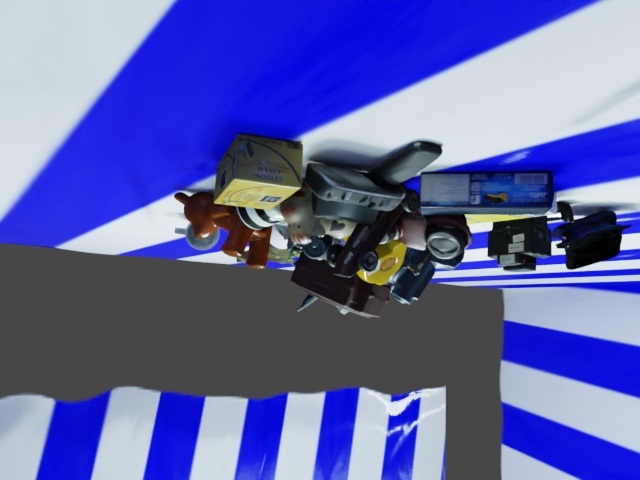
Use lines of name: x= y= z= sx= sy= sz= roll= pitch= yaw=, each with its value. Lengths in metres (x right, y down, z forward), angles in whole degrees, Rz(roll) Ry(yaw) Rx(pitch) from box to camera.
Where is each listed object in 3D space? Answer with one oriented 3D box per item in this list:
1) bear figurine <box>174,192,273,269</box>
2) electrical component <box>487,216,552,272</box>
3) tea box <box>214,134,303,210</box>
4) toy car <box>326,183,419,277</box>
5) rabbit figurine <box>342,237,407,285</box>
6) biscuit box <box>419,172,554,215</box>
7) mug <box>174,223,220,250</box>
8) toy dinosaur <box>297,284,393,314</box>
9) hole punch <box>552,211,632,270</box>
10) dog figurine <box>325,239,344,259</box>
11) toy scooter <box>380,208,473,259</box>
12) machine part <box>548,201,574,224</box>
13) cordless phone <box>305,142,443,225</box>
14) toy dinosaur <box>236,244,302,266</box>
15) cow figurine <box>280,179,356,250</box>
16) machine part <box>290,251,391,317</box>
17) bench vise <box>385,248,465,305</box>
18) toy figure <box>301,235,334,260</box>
bear figurine: x=-0.193 y=-0.027 z=1.031 sx=0.196 sy=0.132 sz=0.120 roll=5 pitch=163 yaw=26
electrical component: x=0.380 y=-0.006 z=1.028 sx=0.058 sy=0.134 sz=0.115 roll=8 pitch=172 yaw=-24
tea box: x=-0.096 y=-0.095 z=0.795 sx=0.098 sy=0.068 sz=0.169 roll=6 pitch=170 yaw=-18
toy car: x=0.085 y=-0.022 z=0.887 sx=0.089 sy=0.202 sz=0.053 roll=11 pitch=142 yaw=46
rabbit figurine: x=0.092 y=-0.003 z=1.078 sx=0.122 sy=0.173 sz=0.162 roll=-33 pitch=150 yaw=-8
biscuit box: x=0.262 y=-0.073 z=0.858 sx=0.203 sy=0.059 sz=0.062 roll=1 pitch=170 yaw=12
mug: x=-0.311 y=-0.016 z=1.358 sx=0.110 sy=0.080 sz=0.107 roll=0 pitch=-179 yaw=-13
toy dinosaur: x=0.089 y=0.113 z=1.637 sx=0.405 sy=0.192 sz=0.131 roll=-1 pitch=135 yaw=-30
hole punch: x=0.534 y=-0.014 z=1.079 sx=0.142 sy=0.092 sz=0.115 roll=-15 pitch=145 yaw=12
dog figurine: x=0.040 y=0.069 z=1.547 sx=0.121 sy=0.172 sz=0.191 roll=21 pitch=155 yaw=-34
toy scooter: x=0.186 y=-0.033 z=0.960 sx=0.184 sy=0.075 sz=0.135 roll=9 pitch=-146 yaw=22
machine part: x=0.440 y=-0.047 z=1.070 sx=0.084 sy=0.039 sz=0.139 roll=15 pitch=169 yaw=-21
cordless phone: x=0.074 y=-0.096 z=0.772 sx=0.146 sy=0.089 sz=0.184 roll=8 pitch=159 yaw=-26
toy dinosaur: x=-0.107 y=0.005 z=1.304 sx=0.199 sy=0.105 sz=0.471 roll=2 pitch=167 yaw=-1
cow figurine: x=0.000 y=-0.043 z=0.922 sx=0.086 sy=0.127 sz=0.195 roll=-7 pitch=170 yaw=33
machine part: x=0.048 y=0.105 z=1.239 sx=0.201 sy=0.087 sz=0.201 roll=21 pitch=179 yaw=26
bench vise: x=0.188 y=0.011 z=1.184 sx=0.241 sy=0.223 sz=0.129 roll=33 pitch=-171 yaw=13
toy figure: x=-0.001 y=-0.005 z=1.041 sx=0.058 sy=0.064 sz=0.154 roll=21 pitch=-166 yaw=2
